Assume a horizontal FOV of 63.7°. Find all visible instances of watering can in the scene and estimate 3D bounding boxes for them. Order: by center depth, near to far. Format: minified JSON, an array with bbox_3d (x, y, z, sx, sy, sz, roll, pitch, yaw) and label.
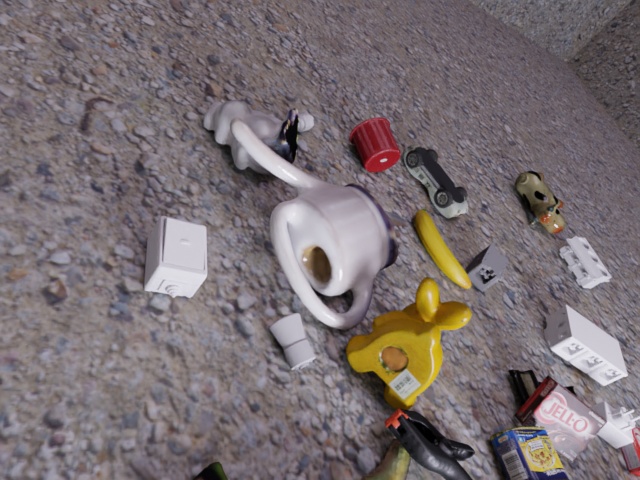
[{"bbox_3d":[0.002,-0.040,0.794,0.226,0.103,0.349,-20,84,-48],"label":"watering can"}]

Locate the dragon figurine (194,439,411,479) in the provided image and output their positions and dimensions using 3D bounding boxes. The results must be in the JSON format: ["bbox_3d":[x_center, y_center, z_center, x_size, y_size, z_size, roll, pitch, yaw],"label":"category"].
[{"bbox_3d":[-0.019,0.292,0.495,0.242,0.120,0.417,32,23,-3],"label":"dragon figurine"}]

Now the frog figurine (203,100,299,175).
[{"bbox_3d":[-0.120,-0.173,0.869,0.159,0.120,0.141,4,50,9],"label":"frog figurine"}]
